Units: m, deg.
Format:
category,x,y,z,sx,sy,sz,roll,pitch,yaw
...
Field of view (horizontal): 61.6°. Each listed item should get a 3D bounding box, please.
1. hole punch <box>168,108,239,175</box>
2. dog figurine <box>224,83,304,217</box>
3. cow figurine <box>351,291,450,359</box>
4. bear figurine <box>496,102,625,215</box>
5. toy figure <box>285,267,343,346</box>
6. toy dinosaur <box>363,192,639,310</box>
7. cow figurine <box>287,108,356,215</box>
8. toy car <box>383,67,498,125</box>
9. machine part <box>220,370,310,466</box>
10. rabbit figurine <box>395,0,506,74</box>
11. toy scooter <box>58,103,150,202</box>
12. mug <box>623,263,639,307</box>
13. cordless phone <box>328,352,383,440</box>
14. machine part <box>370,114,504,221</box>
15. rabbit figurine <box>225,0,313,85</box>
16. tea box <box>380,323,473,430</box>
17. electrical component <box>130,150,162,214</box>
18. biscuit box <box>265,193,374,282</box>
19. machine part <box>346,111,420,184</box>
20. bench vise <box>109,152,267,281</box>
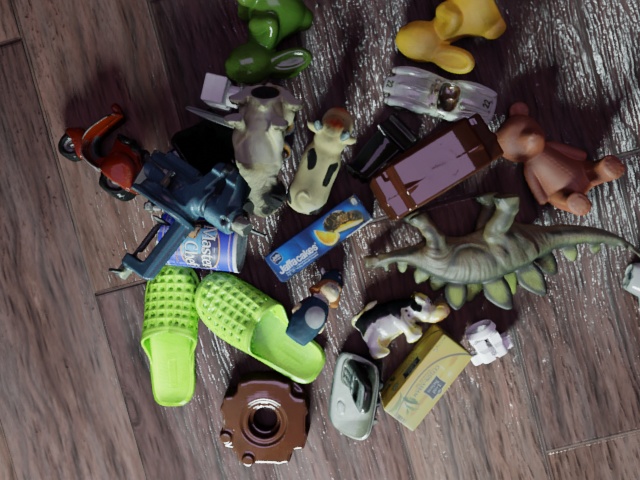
category,x,y,z,sx,sy,sz,roll,pitch,yaw
hole punch,-0.203,-0.148,0.972,0.116,0.092,0.142,-33,88,-29
dog figurine,-0.096,-0.155,0.935,0.121,0.172,0.190,14,135,11
cow figurine,0.146,0.137,0.973,0.167,0.068,0.098,-30,85,3
bear figurine,0.389,-0.144,0.919,0.196,0.132,0.120,45,90,-6
toy figure,-0.002,0.116,0.961,0.154,0.058,0.064,-55,134,-19
toy dinosaur,0.309,0.016,0.944,0.472,0.105,0.198,-11,100,12
cow figurine,0.001,-0.138,0.934,0.085,0.127,0.194,23,96,-2
toy car,0.212,-0.253,0.954,0.202,0.056,0.073,15,93,1
machine part,-0.101,0.329,0.996,0.179,0.056,0.179,0,92,2
rabbit figurine,0.221,-0.365,0.936,0.173,0.122,0.162,-26,101,17
toy scooter,-0.375,-0.167,0.977,0.184,0.075,0.135,39,93,5
mug,0.595,0.087,0.947,0.107,0.081,0.109,17,99,13
cordless phone,0.068,0.282,0.922,0.089,0.184,0.146,9,93,-3
machine part,0.184,-0.117,0.889,0.201,0.201,0.087,-30,89,4
rabbit figurine,-0.095,-0.343,0.940,0.159,0.121,0.170,26,89,-17
tea box,0.185,0.240,0.959,0.068,0.098,0.169,39,92,0
electrical component,-0.285,-0.098,0.944,0.078,0.045,0.102,37,77,-20
biscuit box,-0.002,-0.003,0.972,0.203,0.063,0.059,-36,89,3
machine part,0.110,-0.161,0.973,0.139,0.039,0.084,-42,96,2
bench vise,-0.225,-0.026,0.851,0.224,0.128,0.240,35,82,9
